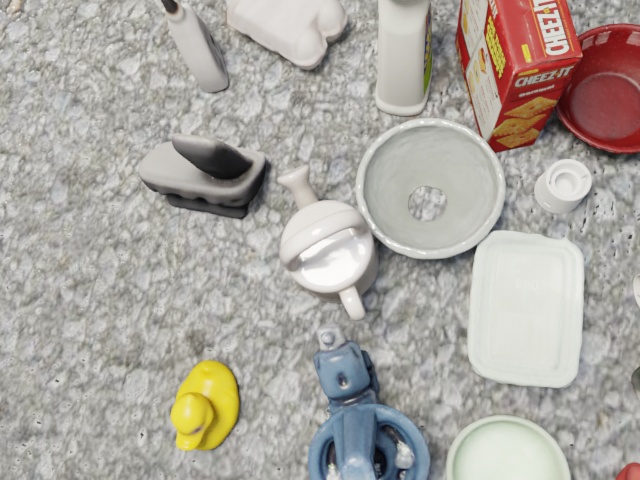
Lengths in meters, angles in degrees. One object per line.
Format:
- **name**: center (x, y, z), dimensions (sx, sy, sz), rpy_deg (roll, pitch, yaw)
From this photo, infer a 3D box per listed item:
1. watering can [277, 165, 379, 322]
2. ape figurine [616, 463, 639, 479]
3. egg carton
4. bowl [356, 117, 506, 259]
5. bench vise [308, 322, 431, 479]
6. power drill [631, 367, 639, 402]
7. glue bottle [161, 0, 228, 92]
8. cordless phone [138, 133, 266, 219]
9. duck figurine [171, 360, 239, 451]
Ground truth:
- **watering can**: center (0.004, 0.003, 0.618), dimensions (0.172, 0.194, 0.101), rpy_deg (43, 87, 14)
- **ape figurine**: center (0.334, 0.265, 0.570), dimensions (0.076, 0.092, 0.078), rpy_deg (-21, 76, 3)
- **egg carton**: center (-0.043, -0.294, 0.751), dimensions (0.150, 0.069, 0.107), rpy_deg (32, 84, 13)
- **bowl**: center (0.127, -0.053, 0.674), dimensions (0.167, 0.075, 0.167), rpy_deg (-2, 78, 8)
- **bench vise**: center (0.025, 0.190, 0.562), dimensions (0.121, 0.220, 0.207), rpy_deg (-36, 76, 0)
- **power drill**: center (0.377, 0.162, 0.525), dimensions (0.075, 0.208, 0.229), rpy_deg (-21, 76, 4)
- **glue bottle**: center (-0.159, -0.253, 0.705), dimensions (0.037, 0.173, 0.078), rpy_deg (-16, 76, 5)
- **cordless phone**: center (-0.150, -0.096, 0.665), dimensions (0.147, 0.185, 0.094), rpy_deg (6, 79, 9)
- **duck figurine**: center (-0.138, 0.190, 0.654), dimensions (0.077, 0.086, 0.104), rpy_deg (8, 79, 10)
